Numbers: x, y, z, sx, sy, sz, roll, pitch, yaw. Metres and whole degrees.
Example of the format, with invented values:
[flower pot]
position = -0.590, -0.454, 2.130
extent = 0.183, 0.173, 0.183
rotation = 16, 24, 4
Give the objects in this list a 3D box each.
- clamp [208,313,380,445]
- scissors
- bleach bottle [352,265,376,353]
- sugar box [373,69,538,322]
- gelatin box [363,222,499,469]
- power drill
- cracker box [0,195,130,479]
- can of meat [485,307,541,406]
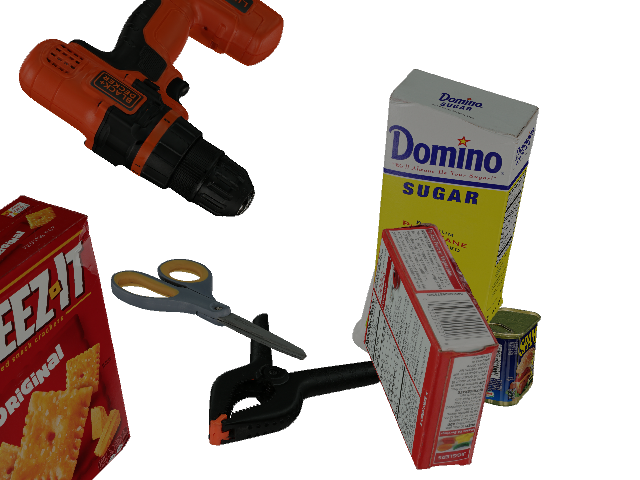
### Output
[clamp]
position = -0.039, 0.150, 1.096
extent = 0.165, 0.036, 0.209
rotation = 15, 29, 20
[scissors]
position = -0.083, 0.053, 0.902
extent = 0.202, 0.016, 0.096
rotation = 14, 26, 22
[bleach bottle]
position = 0.099, 0.002, 0.977
extent = 0.103, 0.251, 0.067
rotation = 28, 36, 28
[sugar box]
position = 0.089, -0.024, 0.744
extent = 0.093, 0.176, 0.048
rotation = 21, 46, 22
[gelatin box]
position = 0.049, 0.047, 0.488
extent = 0.030, 0.073, 0.089
rotation = -4, 37, -13
[power drill]
position = -0.099, -0.119, 0.788
extent = 0.184, 0.187, 0.057
rotation = 35, -42, -4
[cracker box]
position = -0.217, 0.103, 0.744
extent = 0.072, 0.214, 0.164
rotation = 14, 37, 25
[can of meat]
position = 0.206, 0.129, 1.190
extent = 0.058, 0.084, 0.101
rotation = 8, 14, 25
